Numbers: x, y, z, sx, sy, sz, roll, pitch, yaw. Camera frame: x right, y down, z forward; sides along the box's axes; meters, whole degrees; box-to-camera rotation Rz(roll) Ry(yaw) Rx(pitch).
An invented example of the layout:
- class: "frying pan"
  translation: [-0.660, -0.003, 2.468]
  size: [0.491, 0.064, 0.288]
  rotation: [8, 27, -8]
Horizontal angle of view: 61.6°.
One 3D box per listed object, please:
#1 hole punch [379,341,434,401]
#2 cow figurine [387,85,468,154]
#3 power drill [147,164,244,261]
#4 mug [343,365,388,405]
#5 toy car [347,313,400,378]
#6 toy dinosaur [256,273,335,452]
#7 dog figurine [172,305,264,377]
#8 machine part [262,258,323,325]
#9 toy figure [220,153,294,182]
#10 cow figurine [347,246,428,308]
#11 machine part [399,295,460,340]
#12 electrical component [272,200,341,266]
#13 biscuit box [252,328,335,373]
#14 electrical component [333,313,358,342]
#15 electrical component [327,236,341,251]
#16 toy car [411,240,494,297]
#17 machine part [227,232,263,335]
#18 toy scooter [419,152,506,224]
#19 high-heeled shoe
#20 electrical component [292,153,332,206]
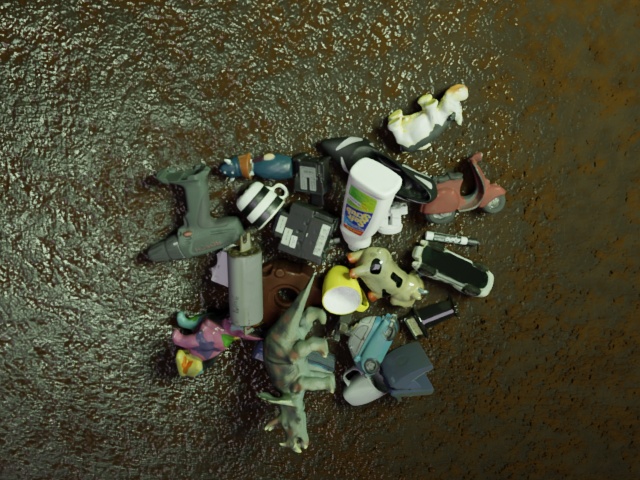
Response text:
- class: "hole punch"
  translation: [0.210, 0.313, 1.304]
  size: [0.116, 0.142, 0.092]
  rotation: [-5, 117, -10]
- class: "cow figurine"
  translation: [0.226, -0.239, 1.078]
  size: [0.167, 0.068, 0.098]
  rotation: [-24, 117, 16]
- class: "power drill"
  translation: [-0.295, -0.055, 1.180]
  size: [0.232, 0.086, 0.207]
  rotation: [-8, 110, 4]
- class: "mug"
  translation: [0.102, 0.367, 1.358]
  size: [0.109, 0.081, 0.107]
  rotation: [37, 119, -19]
- class: "toy car"
  translation: [0.119, 0.240, 1.288]
  size: [0.103, 0.109, 0.161]
  rotation: [26, 106, 10]
- class: "toy dinosaur"
  translation: [-0.069, 0.273, 1.241]
  size: [0.192, 0.131, 0.404]
  rotation: [-8, 102, 2]
- class: "dog figurine"
  translation: [-0.239, 0.239, 1.301]
  size: [0.219, 0.108, 0.191]
  rotation: [-3, 114, 1]
- class: "machine part"
  translation: [-0.077, 0.130, 1.269]
  size: [0.179, 0.056, 0.179]
  rotation: [1, 116, 1]
- class: "toy figure"
  translation: [-0.134, -0.154, 1.140]
  size: [0.155, 0.058, 0.064]
  rotation: [3, 109, 6]
- class: "cow figurine"
  translation: [0.160, 0.086, 1.216]
  size: [0.127, 0.085, 0.194]
  rotation: [-23, 130, 24]
- class: "machine part"
  translation: [0.268, 0.187, 1.291]
  size: [0.139, 0.039, 0.084]
  rotation: [-30, 102, 17]
- class: "electrical component"
  translation: [-0.035, -0.021, 1.177]
  size: [0.134, 0.058, 0.114]
  rotation: [23, 102, 10]
- class: "biscuit box"
  translation: [-0.065, 0.290, 1.338]
  size: [0.203, 0.063, 0.059]
  rotation: [23, 114, -8]
- class: "electrical component"
  translation: [0.065, 0.184, 1.269]
  size: [0.045, 0.102, 0.078]
  rotation: [18, 140, -4]
- class: "electrical component"
  translation: [-0.003, -0.004, 1.222]
  size: [0.094, 0.021, 0.063]
  rotation: [-15, 113, 10]
- class: "toy car"
  translation: [0.299, 0.066, 1.213]
  size: [0.202, 0.056, 0.073]
  rotation: [24, 78, -8]
- class: "machine part"
  translation: [-0.165, 0.101, 1.188]
  size: [0.079, 0.079, 0.243]
  rotation: [3, 110, 1]
- class: "toy scooter"
  translation: [0.296, -0.111, 1.130]
  size: [0.184, 0.075, 0.135]
  rotation: [-10, 114, 4]
- class: "high-heeled shoe"
  translation: [0.116, -0.137, 1.087]
  size: [0.249, 0.145, 0.086]
  rotation: [17, 114, -7]
- class: "electrical component"
  translation: [-0.016, -0.122, 1.142]
  size: [0.075, 0.048, 0.119]
  rotation: [15, 122, 22]
